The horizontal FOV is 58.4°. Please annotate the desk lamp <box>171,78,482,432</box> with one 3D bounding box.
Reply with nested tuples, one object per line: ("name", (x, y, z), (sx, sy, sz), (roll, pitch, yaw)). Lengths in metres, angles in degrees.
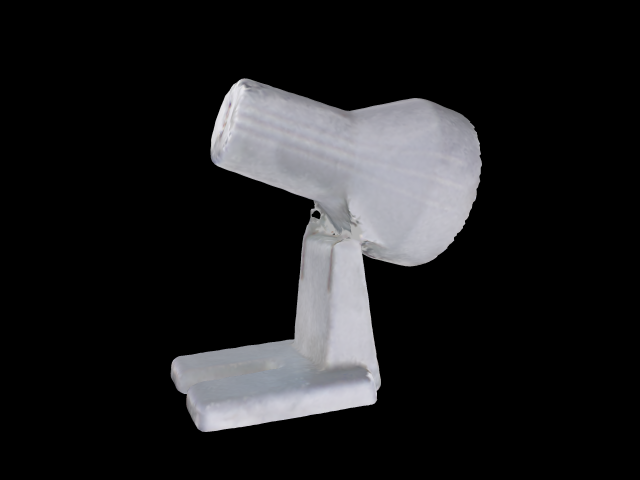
("desk lamp", (0.004, 0.001, 0.400), (0.204, 0.213, 0.117), (-3, 7, -26))
